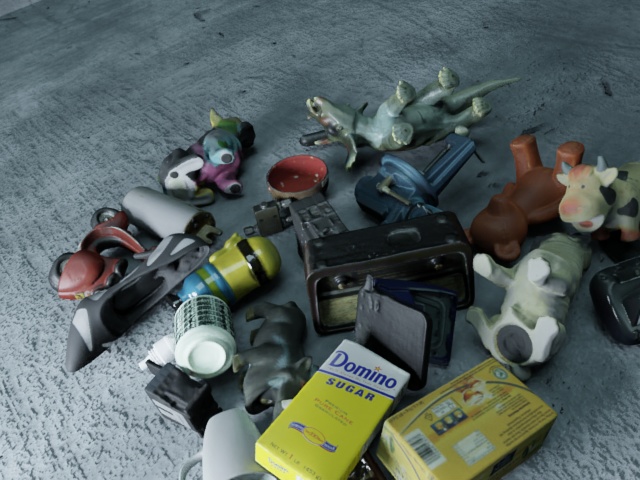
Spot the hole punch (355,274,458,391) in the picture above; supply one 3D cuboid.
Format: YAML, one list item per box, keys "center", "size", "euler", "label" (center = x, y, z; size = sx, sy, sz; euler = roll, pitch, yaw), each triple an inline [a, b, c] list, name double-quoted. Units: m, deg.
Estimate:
- center: [0.109, 0.110, 0.681]
  size: [0.116, 0.142, 0.092]
  euler: [20, 30, 40]
  label: "hole punch"

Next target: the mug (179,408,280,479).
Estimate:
- center: [-0.107, 0.255, 0.617]
  size: [0.110, 0.080, 0.107]
  euler: [-23, 34, -3]
  label: "mug"

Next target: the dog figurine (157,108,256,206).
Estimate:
- center: [-0.220, -0.173, 1.063]
  size: [0.192, 0.108, 0.219]
  euler: [-15, 39, 1]
  label: "dog figurine"

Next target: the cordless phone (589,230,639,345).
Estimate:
- center: [0.415, 0.044, 0.725]
  size: [0.147, 0.088, 0.184]
  euler: [-16, 32, -4]
  label: "cordless phone"

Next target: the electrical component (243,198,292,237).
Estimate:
- center: [-0.089, -0.038, 0.918]
  size: [0.094, 0.063, 0.021]
  euler: [-18, 43, -4]
  label: "electrical component"

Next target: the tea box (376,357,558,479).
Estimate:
- center: [0.157, 0.209, 0.578]
  size: [0.169, 0.068, 0.098]
  euler: [-17, 42, -28]
  label: "tea box"

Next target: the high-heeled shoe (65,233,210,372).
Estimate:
- center: [-0.260, 0.089, 0.793]
  size: [0.145, 0.086, 0.249]
  euler: [-2, 49, 24]
  label: "high-heeled shoe"

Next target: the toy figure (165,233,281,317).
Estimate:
- center: [-0.140, 0.063, 0.814]
  size: [0.180, 0.082, 0.089]
  euler: [-35, 43, -24]
  label: "toy figure"

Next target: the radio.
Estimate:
- center: [0.093, 0.046, 0.741]
  size: [0.230, 0.130, 0.073]
  euler: [-12, 41, 0]
  label: "radio"

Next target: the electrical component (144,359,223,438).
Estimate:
- center: [-0.189, 0.196, 0.691]
  size: [0.119, 0.074, 0.048]
  euler: [19, 51, 24]
  label: "electrical component"

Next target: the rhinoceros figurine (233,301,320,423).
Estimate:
- center: [-0.054, 0.166, 0.702]
  size: [0.112, 0.073, 0.190]
  euler: [0, 42, -2]
  label: "rhinoceros figurine"

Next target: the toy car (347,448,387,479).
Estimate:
- center: [0.047, 0.268, 0.582]
  size: [0.089, 0.053, 0.202]
  euler: [-22, 43, -15]
  label: "toy car"

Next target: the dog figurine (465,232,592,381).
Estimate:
- center: [0.298, 0.080, 0.705]
  size: [0.190, 0.172, 0.121]
  euler: [-5, 16, -41]
  label: "dog figurine"

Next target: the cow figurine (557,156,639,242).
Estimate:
- center: [0.411, -0.064, 0.753]
  size: [0.195, 0.127, 0.085]
  euler: [-19, 8, -28]
  label: "cow figurine"

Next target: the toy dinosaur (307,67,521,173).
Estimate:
- center: [0.175, -0.222, 1.007]
  size: [0.405, 0.131, 0.192]
  euler: [-13, -2, -24]
  label: "toy dinosaur"

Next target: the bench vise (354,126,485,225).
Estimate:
- center: [0.171, -0.088, 0.858]
  size: [0.240, 0.128, 0.224]
  euler: [-46, 31, -7]
  label: "bench vise"

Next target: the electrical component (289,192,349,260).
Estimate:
- center: [-0.002, -0.002, 0.826]
  size: [0.058, 0.114, 0.134]
  euler: [-20, 43, -15]
  label: "electrical component"

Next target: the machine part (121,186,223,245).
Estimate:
- center: [-0.270, -0.038, 0.951]
  size: [0.244, 0.079, 0.079]
  euler: [21, 53, 29]
  label: "machine part"

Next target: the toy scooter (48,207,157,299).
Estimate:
- center: [-0.351, 0.031, 0.899]
  size: [0.135, 0.075, 0.184]
  euler: [20, 57, 5]
  label: "toy scooter"

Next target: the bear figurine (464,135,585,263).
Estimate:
- center: [0.298, -0.062, 0.815]
  size: [0.196, 0.131, 0.120]
  euler: [-29, 32, -24]
  label: "bear figurine"
